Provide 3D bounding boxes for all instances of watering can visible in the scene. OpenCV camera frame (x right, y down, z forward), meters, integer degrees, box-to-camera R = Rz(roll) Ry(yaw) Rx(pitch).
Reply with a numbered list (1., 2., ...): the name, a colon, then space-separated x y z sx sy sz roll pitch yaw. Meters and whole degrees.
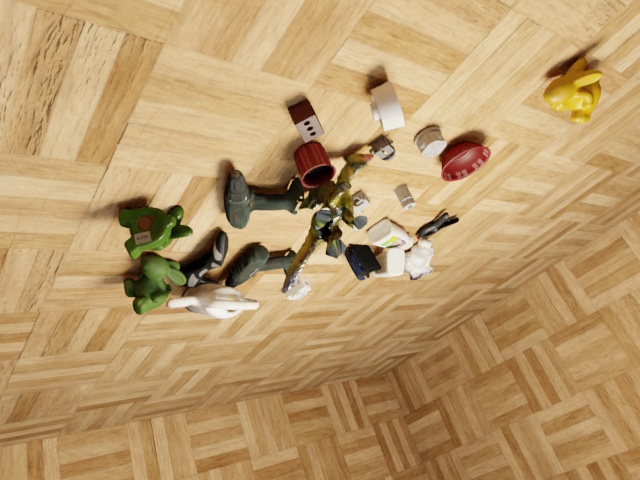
1. watering can: -0.358 0.187 1.600 0.346 0.104 0.224 10 -6 -44

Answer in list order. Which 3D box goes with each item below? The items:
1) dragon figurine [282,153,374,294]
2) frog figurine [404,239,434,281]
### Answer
1. dragon figurine: 0.004 -0.068 1.356 0.121 0.408 0.247 38 9 -25
2. frog figurine: 0.390 0.062 2.062 0.137 0.156 0.125 -10 25 -6
